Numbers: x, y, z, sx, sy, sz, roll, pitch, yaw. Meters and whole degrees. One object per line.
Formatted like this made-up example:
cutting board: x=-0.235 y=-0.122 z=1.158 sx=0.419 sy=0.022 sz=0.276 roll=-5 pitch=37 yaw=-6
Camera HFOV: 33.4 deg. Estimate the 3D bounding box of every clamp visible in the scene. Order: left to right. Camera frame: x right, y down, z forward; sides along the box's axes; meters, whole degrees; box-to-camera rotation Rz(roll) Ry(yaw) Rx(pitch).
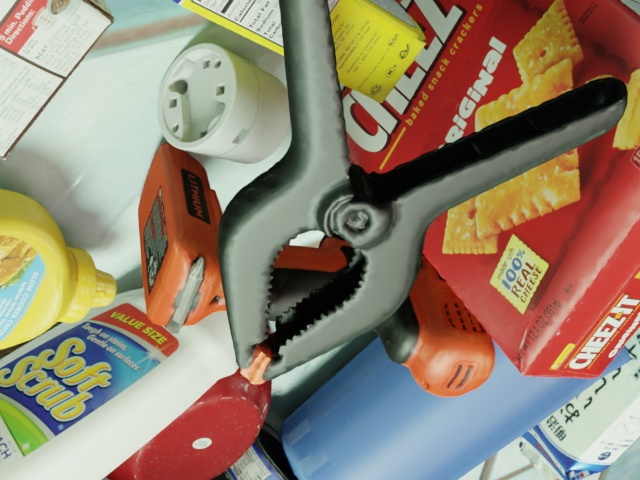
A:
clamp: x=0.025 y=-0.018 z=0.471 sx=0.164 sy=0.036 sz=0.210 roll=17 pitch=118 yaw=-15

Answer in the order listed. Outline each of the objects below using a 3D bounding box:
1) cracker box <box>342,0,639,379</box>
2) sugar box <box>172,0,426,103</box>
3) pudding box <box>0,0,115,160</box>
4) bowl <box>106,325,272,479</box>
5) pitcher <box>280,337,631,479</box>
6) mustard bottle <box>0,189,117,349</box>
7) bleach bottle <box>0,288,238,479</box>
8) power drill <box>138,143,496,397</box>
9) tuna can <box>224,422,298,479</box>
cracker box: x=0.106 y=-0.060 z=0.549 sx=0.071 sy=0.214 sz=0.164 roll=7 pitch=125 yaw=-40
sugar box: x=-0.038 y=-0.124 z=0.469 sx=0.175 sy=0.093 sz=0.048 roll=15 pitch=118 yaw=-45
pudding box: x=-0.157 y=-0.094 z=0.453 sx=0.090 sy=0.039 sz=0.113 roll=-47 pitch=140 yaw=13
bowl: x=-0.091 y=0.118 z=0.712 sx=0.162 sy=0.055 sz=0.162 roll=-22 pitch=140 yaw=-19
pitcher: x=0.097 y=0.110 z=0.791 sx=0.243 sy=0.145 sz=0.149 roll=-39 pitch=110 yaw=5
mustard bottle: x=-0.184 y=0.015 z=0.528 sx=0.191 sy=0.058 sz=0.096 roll=12 pitch=123 yaw=-44
bleach bottle: x=-0.131 y=0.081 z=0.622 sx=0.250 sy=0.103 sz=0.068 roll=-37 pitch=142 yaw=-9
power drill: x=-0.004 y=0.001 z=0.595 sx=0.187 sy=0.184 sz=0.057 roll=10 pitch=125 yaw=-20
tuna can: x=-0.036 y=0.174 z=0.789 sx=0.034 sy=0.086 sz=0.086 roll=-42 pitch=142 yaw=4
